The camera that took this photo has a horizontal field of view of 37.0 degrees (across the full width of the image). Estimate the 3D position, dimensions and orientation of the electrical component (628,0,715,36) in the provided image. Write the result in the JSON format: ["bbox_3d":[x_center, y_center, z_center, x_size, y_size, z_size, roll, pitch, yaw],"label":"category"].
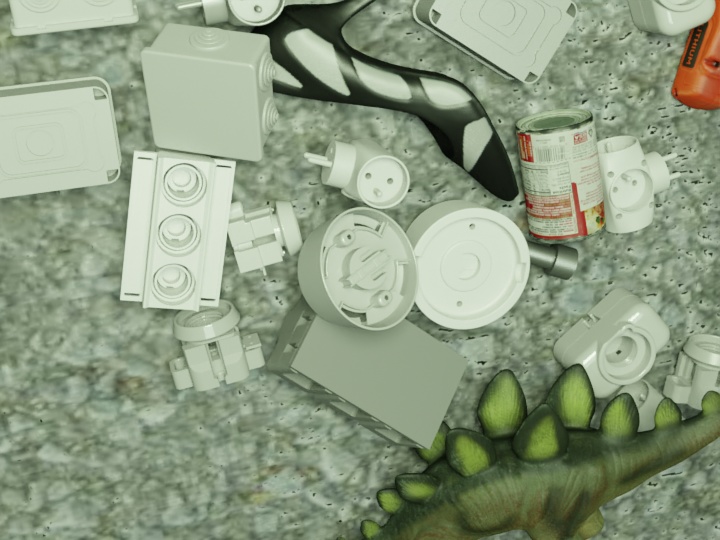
[{"bbox_3d":[0.258,-0.248,0.901,0.054,0.059,0.095,-24,112,-5],"label":"electrical component"}]

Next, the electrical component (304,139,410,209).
[{"bbox_3d":[-0.007,-0.083,0.880,0.079,0.077,0.044,12,104,-16],"label":"electrical component"}]

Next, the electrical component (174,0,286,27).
[{"bbox_3d":[-0.101,-0.207,0.815,0.079,0.077,0.044,-14,111,-9],"label":"electrical component"}]

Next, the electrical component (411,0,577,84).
[{"bbox_3d":[0.108,-0.211,0.877,0.113,0.057,0.078,28,99,-21],"label":"electrical component"}]

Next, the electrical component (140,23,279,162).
[{"bbox_3d":[-0.113,-0.137,0.822,0.100,0.048,0.099,9,134,9],"label":"electrical component"}]

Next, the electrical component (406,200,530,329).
[{"bbox_3d":[0.086,-0.009,0.936,0.108,0.060,0.108,-4,109,-13],"label":"electrical component"}]

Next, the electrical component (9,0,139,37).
[{"bbox_3d":[-0.210,-0.210,0.777,0.100,0.099,0.048,-9,123,-11],"label":"electrical component"}]

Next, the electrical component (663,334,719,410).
[{"bbox_3d":[0.337,0.097,1.037,0.078,0.058,0.057,2,110,-14],"label":"electrical component"}]

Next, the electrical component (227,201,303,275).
[{"bbox_3d":[-0.079,-0.030,0.897,0.055,0.048,0.066,-15,111,-1],"label":"electrical component"}]

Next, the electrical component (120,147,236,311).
[{"bbox_3d":[-0.149,-0.035,0.868,0.079,0.063,0.121,4,107,-15],"label":"electrical component"}]

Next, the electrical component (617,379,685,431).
[{"bbox_3d":[0.289,0.147,1.048,0.081,0.043,0.043,41,95,-22],"label":"electrical component"}]

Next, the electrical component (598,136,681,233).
[{"bbox_3d":[0.250,-0.082,0.962,0.079,0.044,0.077,-19,112,-7],"label":"electrical component"}]

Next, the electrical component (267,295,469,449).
[{"bbox_3d":[0.006,0.081,0.936,0.150,0.062,0.089,34,71,-21],"label":"electrical component"}]

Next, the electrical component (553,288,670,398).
[{"bbox_3d":[0.236,0.069,1.001,0.095,0.059,0.053,-43,112,2],"label":"electrical component"}]

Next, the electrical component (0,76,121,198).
[{"bbox_3d":[-0.244,-0.102,0.825,0.113,0.057,0.078,-9,110,-11],"label":"electrical component"}]

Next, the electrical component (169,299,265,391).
[{"bbox_3d":[-0.125,0.061,0.909,0.078,0.058,0.057,-15,114,-8],"label":"electrical component"}]

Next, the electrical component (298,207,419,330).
[{"bbox_3d":[0.000,0.000,0.867,0.099,0.064,0.099,3,84,-28],"label":"electrical component"}]
